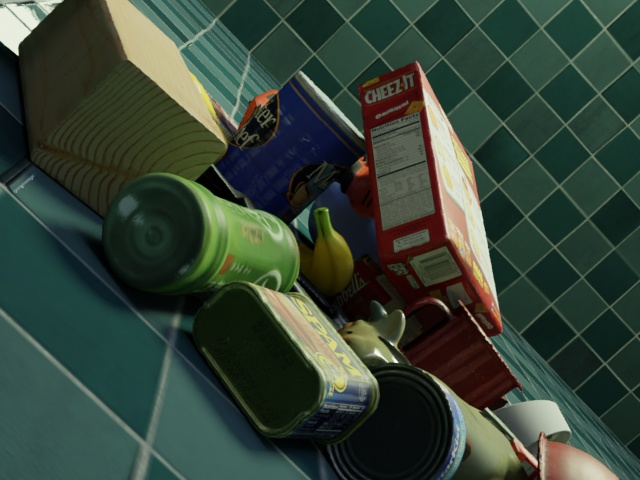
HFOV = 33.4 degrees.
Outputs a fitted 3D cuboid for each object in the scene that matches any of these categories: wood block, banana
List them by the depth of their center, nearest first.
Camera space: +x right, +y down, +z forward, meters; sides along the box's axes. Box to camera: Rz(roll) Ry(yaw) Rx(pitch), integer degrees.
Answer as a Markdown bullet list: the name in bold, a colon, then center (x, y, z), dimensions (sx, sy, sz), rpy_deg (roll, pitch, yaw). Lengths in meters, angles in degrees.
- **wood block**: center (-0.146, -0.102, 0.746), dimensions (0.090, 0.090, 0.206), rpy_deg (42, 10, -32)
- **banana**: center (-0.002, 0.019, 0.958), dimensions (0.198, 0.037, 0.069), rpy_deg (145, -65, -75)

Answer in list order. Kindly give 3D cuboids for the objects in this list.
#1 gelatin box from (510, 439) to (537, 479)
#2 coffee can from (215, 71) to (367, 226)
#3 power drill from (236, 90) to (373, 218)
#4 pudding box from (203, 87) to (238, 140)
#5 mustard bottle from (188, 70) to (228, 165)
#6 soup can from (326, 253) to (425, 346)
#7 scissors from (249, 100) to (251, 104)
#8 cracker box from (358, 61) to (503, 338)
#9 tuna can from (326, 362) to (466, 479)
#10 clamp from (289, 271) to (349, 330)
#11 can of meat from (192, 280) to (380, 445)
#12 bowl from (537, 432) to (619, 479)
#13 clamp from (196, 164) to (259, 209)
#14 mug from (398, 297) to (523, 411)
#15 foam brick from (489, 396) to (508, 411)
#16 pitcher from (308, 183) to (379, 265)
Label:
- **gelatin box**: center (0.162, 0.216, 0.872), dimensions (0.089, 0.073, 0.030), rpy_deg (43, 8, -22)
- **coffee can**: center (-0.035, -0.078, 1.031), dimensions (0.103, 0.140, 0.103), rpy_deg (46, 8, -9)
- **power drill**: center (0.011, -0.096, 1.159), dimensions (0.187, 0.057, 0.184), rpy_deg (28, 17, 5)
- **pudding box**: center (-0.116, -0.123, 1.195), dimensions (0.090, 0.039, 0.113), rpy_deg (47, 8, -12)
- **mustard bottle**: center (-0.131, -0.112, 0.992), dimensions (0.096, 0.058, 0.192), rpy_deg (42, 9, -28)
- **soup can**: center (0.053, 0.073, 1.025), dimensions (0.102, 0.068, 0.068), rpy_deg (49, 8, 11)
- **scissors**: center (-0.068, -0.111, 1.228), dimensions (0.096, 0.016, 0.202), rpy_deg (72, 1, -60)
- **cracker box**: center (0.100, -0.030, 0.992), dimensions (0.164, 0.072, 0.213), rpy_deg (52, 25, -48)
- **tuna can**: center (0.049, 0.123, 0.679), dimensions (0.086, 0.086, 0.033), rpy_deg (52, 7, 30)
- **clamp**: center (0.013, 0.083, 0.867), dimensions (0.209, 0.036, 0.165), rpy_deg (46, 6, -37)
- **can of meat**: center (-0.022, 0.075, 0.651), dimensions (0.102, 0.057, 0.083), rpy_deg (50, 11, 24)
- **bowl**: center (0.191, 0.219, 0.769), dimensions (0.162, 0.055, 0.162), rpy_deg (-5, 90, -76)
- **clamp**: center (-0.077, -0.027, 0.903), dimensions (0.120, 0.039, 0.171), rpy_deg (69, 11, 24)
- **mug**: center (0.105, 0.102, 0.902), dimensions (0.117, 0.081, 0.093), rpy_deg (53, 4, -16)
- **foam brick**: center (0.168, 0.173, 1.202), dimensions (0.053, 0.051, 0.078), rpy_deg (53, 10, 32)
- **pitcher**: center (0.078, 0.030, 1.199), dimensions (0.144, 0.149, 0.243), rpy_deg (8, 23, -25)
